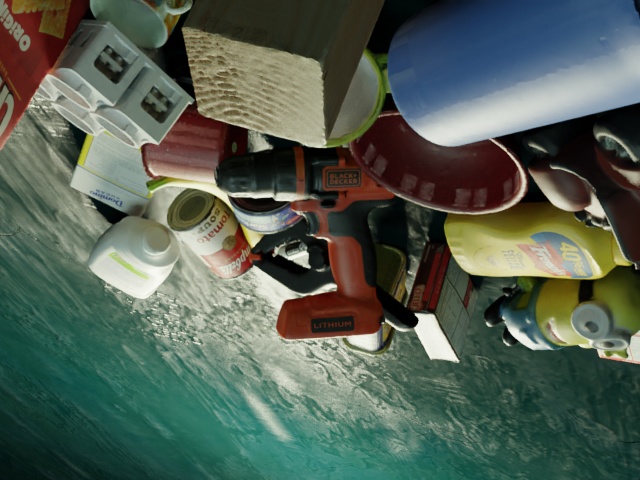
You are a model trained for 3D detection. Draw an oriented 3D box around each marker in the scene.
[{"bbox_3d":[-0.007,0.004,1.223,0.020,0.020,0.121,36,149,-25],"label":"marker"}]

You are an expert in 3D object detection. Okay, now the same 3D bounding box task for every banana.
[{"bbox_3d":[-0.102,-0.046,1.156,0.070,0.037,0.197,-40,138,15],"label":"banana"}]

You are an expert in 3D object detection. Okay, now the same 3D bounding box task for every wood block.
[{"bbox_3d":[-0.006,-0.176,0.697,0.090,0.206,0.091,16,152,11],"label":"wood block"}]

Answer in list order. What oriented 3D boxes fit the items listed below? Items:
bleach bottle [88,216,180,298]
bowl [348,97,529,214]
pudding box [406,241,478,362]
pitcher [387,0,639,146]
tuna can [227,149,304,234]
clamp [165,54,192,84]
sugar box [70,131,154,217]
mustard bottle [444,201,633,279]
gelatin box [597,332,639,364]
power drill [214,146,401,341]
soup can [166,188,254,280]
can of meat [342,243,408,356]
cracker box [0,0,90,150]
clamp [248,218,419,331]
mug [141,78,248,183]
[{"bbox_3d":[-0.213,0.018,1.284,0.102,0.068,0.251,30,165,-15],"label":"bleach bottle"},{"bbox_3d":[0.108,-0.086,0.931,0.162,0.055,0.162,17,157,7],"label":"bowl"},{"bbox_3d":[0.133,0.068,1.161,0.039,0.090,0.113,5,149,29],"label":"pudding box"},{"bbox_3d":[0.154,-0.151,0.732,0.144,0.149,0.243,17,162,-33],"label":"pitcher"},{"bbox_3d":[-0.051,-0.051,1.084,0.086,0.086,0.033,10,149,21],"label":"tuna can"},{"bbox_3d":[-0.047,-0.145,0.963,0.171,0.039,0.120,24,159,-16],"label":"clamp"},{"bbox_3d":[-0.216,-0.089,1.178,0.093,0.048,0.176,27,156,-11],"label":"sugar box"},{"bbox_3d":[0.221,0.001,1.012,0.192,0.058,0.096,2,145,32],"label":"mustard bottle"},{"bbox_3d":[0.331,0.099,1.140,0.073,0.030,0.089,7,149,29],"label":"gelatin box"},{"bbox_3d":[-0.007,0.001,1.024,0.184,0.057,0.188,-2,109,-6],"label":"power drill"},{"bbox_3d":[-0.121,-0.009,1.227,0.069,0.068,0.102,0,145,35],"label":"soup can"},{"bbox_3d":[0.061,0.065,1.196,0.057,0.102,0.084,16,150,13],"label":"can of meat"},{"bbox_3d":[-0.262,-0.193,0.839,0.072,0.213,0.164,13,151,17],"label":"cracker box"},{"bbox_3d":[0.009,0.005,1.126,0.210,0.036,0.164,7,109,37],"label":"clamp"},{"bbox_3d":[-0.119,-0.110,1.040,0.081,0.093,0.117,9,114,12],"label":"mug"}]
